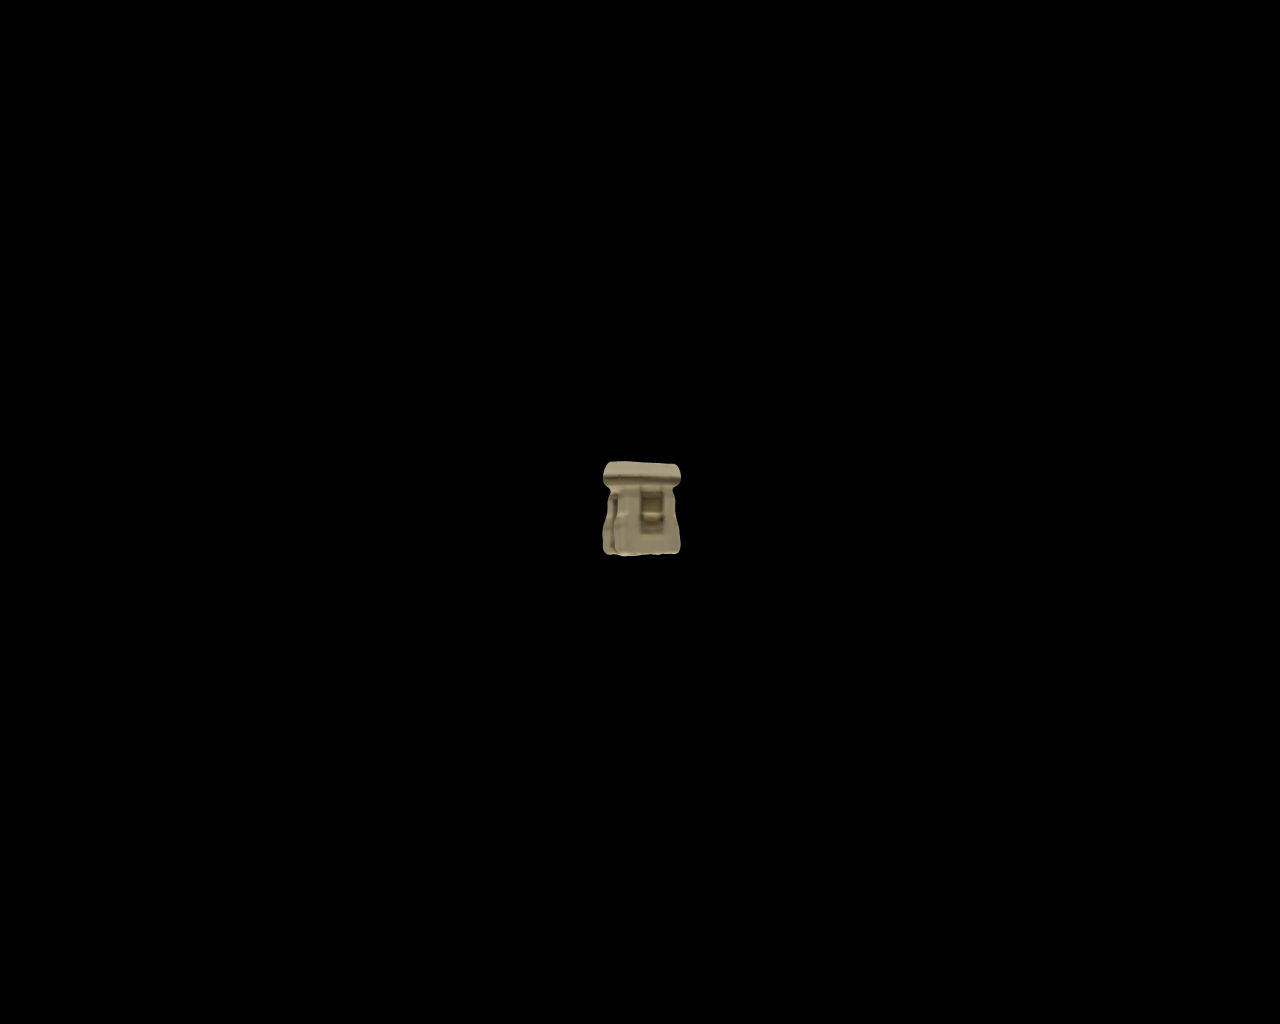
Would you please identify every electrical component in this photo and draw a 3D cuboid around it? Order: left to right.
[{"bbox_3d":[0.001,-0.003,0.650,0.048,0.055,0.066,1,-2,-19],"label":"electrical component"}]
